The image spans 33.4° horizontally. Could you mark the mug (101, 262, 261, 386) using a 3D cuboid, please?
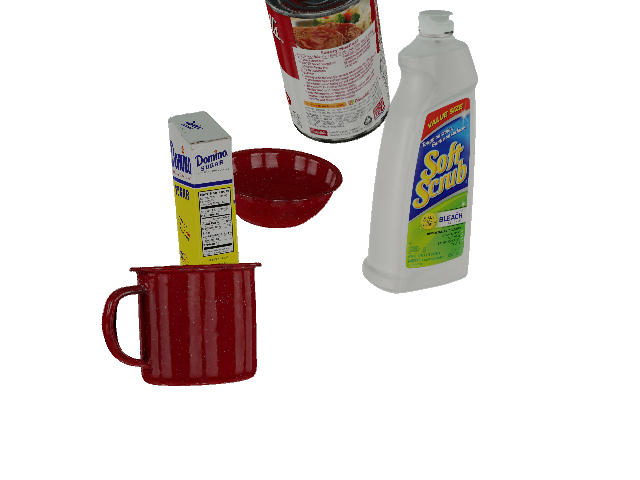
[{"bbox_3d":[-0.096,0.058,0.745,0.117,0.081,0.093,-1,-2,-36],"label":"mug"}]

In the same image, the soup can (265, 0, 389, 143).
[{"bbox_3d":[0.006,-0.120,0.671,0.068,0.068,0.102,0,-43,12],"label":"soup can"}]

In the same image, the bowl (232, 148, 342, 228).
[{"bbox_3d":[-0.056,-0.058,1.296,0.162,0.055,0.162,4,26,-2],"label":"bowl"}]

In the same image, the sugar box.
[{"bbox_3d":[-0.111,-0.026,1.022,0.048,0.176,0.093,-12,25,-17],"label":"sugar box"}]

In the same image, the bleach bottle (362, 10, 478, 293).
[{"bbox_3d":[0.093,-0.082,0.979,0.102,0.251,0.068,-10,24,-26],"label":"bleach bottle"}]
